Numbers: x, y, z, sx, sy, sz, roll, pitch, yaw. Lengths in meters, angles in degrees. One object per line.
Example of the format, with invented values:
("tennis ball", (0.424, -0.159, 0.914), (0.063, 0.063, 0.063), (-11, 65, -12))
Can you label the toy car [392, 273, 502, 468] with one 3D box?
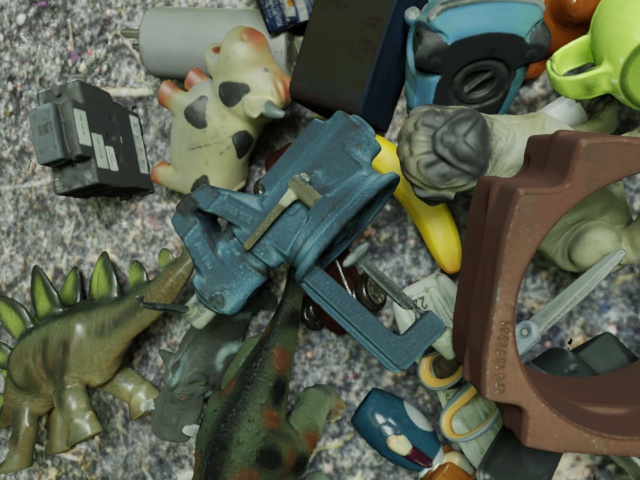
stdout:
("toy car", (0.140, 0.128, 0.511), (0.073, 0.056, 0.201), (-30, 81, 15))

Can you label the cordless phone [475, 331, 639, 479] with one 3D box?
("cordless phone", (0.211, 0.173, 0.422), (0.147, 0.184, 0.088), (47, 138, 13))

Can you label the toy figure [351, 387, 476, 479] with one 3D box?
("toy figure", (0.100, 0.208, 0.517), (0.154, 0.064, 0.057), (38, 122, 9))

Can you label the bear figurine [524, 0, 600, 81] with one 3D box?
("bear figurine", (0.249, -0.211, 0.441), (0.196, 0.132, 0.120), (-15, 104, 10))

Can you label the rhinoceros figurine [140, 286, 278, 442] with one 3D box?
("rhinoceros figurine", (-0.115, 0.117, 0.559), (0.073, 0.112, 0.190), (25, 92, 12))

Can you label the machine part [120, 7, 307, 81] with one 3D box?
("machine part", (-0.100, -0.204, 0.570), (0.243, 0.079, 0.079), (8, 93, 15))

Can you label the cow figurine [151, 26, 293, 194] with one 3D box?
("cow figurine", (-0.092, -0.115, 0.534), (0.127, 0.085, 0.194), (29, 130, 7))

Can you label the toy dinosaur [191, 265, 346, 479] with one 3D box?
("toy dinosaur", (-0.058, 0.215, 0.485), (0.131, 0.192, 0.404), (-3, 99, 17))

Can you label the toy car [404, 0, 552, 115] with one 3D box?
("toy car", (0.127, -0.162, 0.480), (0.109, 0.161, 0.103), (-4, 57, 0))

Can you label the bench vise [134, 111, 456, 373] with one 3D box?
("bench vise", (0.003, 0.024, 0.433), (0.241, 0.129, 0.223), (42, 82, 9))

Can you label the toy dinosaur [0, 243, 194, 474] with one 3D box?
("toy dinosaur", (-0.269, 0.122, 0.598), (0.471, 0.105, 0.198), (-29, 81, 20))

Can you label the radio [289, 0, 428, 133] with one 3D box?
("radio", (0.054, -0.220, 0.495), (0.073, 0.131, 0.229), (21, 96, 16))

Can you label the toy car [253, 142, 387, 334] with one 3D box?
("toy car", (-0.001, -0.002, 0.554), (0.089, 0.053, 0.202), (-27, 81, 36))

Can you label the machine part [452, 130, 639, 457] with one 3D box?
("machine part", (0.198, 0.033, 0.356), (0.201, 0.087, 0.201), (4, 104, -2))

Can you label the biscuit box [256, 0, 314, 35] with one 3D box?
("biscuit box", (-0.054, -0.297, 0.525), (0.059, 0.062, 0.203), (-20, 63, 0))

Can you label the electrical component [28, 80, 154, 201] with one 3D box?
("electrical component", (-0.249, -0.105, 0.585), (0.058, 0.134, 0.115), (-15, 84, 15))

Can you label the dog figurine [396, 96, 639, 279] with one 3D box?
("dog figurine", (0.160, -0.033, 0.449), (0.191, 0.121, 0.172), (-7, 104, 2))
